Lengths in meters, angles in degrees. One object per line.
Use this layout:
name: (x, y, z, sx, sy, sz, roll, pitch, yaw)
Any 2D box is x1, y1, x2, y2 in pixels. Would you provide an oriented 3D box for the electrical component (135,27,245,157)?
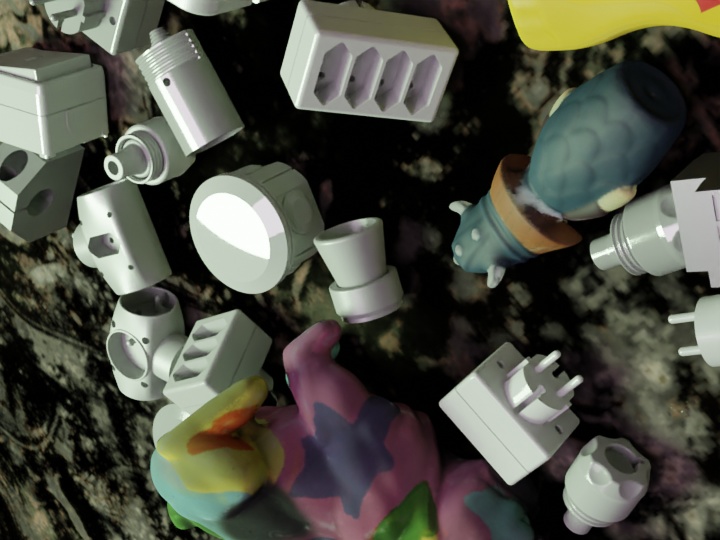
electrical component: (-0.113, -0.119, 0.698, 0.043, 0.043, 0.081, -24, 96, 41)

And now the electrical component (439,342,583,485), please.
electrical component: (0.099, 0.075, 0.633, 0.065, 0.047, 0.076, 49, 131, 7)

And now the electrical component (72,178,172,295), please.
electrical component: (-0.185, -0.023, 0.796, 0.079, 0.043, 0.077, -10, 105, 39)

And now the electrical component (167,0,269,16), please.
electrical component: (-0.073, -0.187, 0.601, 0.054, 0.095, 0.059, 34, 127, 19)

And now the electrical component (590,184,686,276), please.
electrical component: (0.149, -0.017, 0.556, 0.062, 0.043, 0.043, -24, 96, 42)

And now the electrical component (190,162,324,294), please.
electrical component: (-0.067, -0.029, 0.702, 0.080, 0.051, 0.080, 16, 120, 30)

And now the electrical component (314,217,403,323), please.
electrical component: (0.000, 0.000, 0.672, 0.045, 0.045, 0.055, -6, 108, 38)

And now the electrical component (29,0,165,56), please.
electrical component: (-0.177, -0.175, 0.696, 0.066, 0.077, 0.047, 38, 128, 15)

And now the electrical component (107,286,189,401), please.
electrical component: (-0.147, 0.062, 0.808, 0.079, 0.044, 0.077, 24, 123, 25)

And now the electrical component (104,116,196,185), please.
electrical component: (-0.145, -0.078, 0.728, 0.043, 0.062, 0.043, 16, 119, 30)

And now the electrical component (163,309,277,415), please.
electrical component: (-0.088, 0.079, 0.766, 0.047, 0.065, 0.076, -16, 130, 40)

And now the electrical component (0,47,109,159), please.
electrical component: (-0.236, -0.127, 0.772, 0.096, 0.062, 0.061, 19, 121, 28)

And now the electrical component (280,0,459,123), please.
electrical component: (-0.001, -0.125, 0.600, 0.075, 0.083, 0.047, -114, 34, -46)

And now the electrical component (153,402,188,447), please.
electrical component: (-0.112, 0.127, 0.810, 0.080, 0.051, 0.080, 16, 120, 30)

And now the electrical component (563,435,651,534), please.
electrical component: (0.141, 0.130, 0.633, 0.043, 0.043, 0.062, 36, 129, 17)

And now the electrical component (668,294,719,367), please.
electrical component: (0.196, 0.029, 0.544, 0.079, 0.043, 0.077, -12, 104, 39)
